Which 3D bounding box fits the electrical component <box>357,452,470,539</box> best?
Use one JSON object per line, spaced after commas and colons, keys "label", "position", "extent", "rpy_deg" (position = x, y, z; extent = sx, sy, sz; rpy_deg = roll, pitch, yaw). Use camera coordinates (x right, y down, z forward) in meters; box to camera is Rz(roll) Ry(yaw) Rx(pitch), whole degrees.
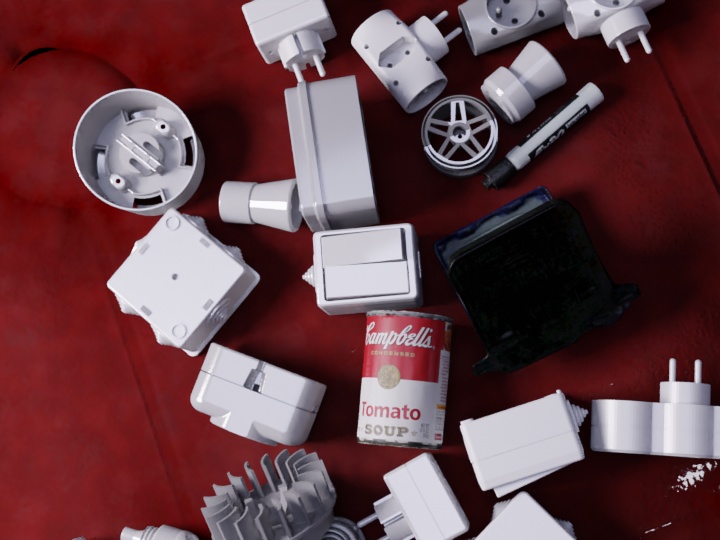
{"label": "electrical component", "position": [0.036, 0.187, 0.830], "extent": [0.077, 0.047, 0.065], "rpy_deg": [-29, 78, 2]}

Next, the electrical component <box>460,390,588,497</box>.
{"label": "electrical component", "position": [0.131, 0.132, 0.820], "extent": [0.096, 0.061, 0.061], "rpy_deg": [-19, 79, 4]}

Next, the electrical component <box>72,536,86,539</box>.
{"label": "electrical component", "position": [-0.241, 0.264, 0.855], "extent": [0.079, 0.043, 0.077], "rpy_deg": [-27, 78, 3]}

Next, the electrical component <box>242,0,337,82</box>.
{"label": "electrical component", "position": [-0.052, -0.193, 0.905], "extent": [0.066, 0.047, 0.076], "rpy_deg": [-22, 79, 3]}

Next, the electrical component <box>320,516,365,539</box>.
{"label": "electrical component", "position": [-0.022, 0.215, 0.825], "extent": [0.048, 0.062, 0.048], "rpy_deg": [-1, 80, 7]}

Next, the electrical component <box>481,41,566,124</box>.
{"label": "electrical component", "position": [0.133, -0.152, 0.876], "extent": [0.055, 0.045, 0.045], "rpy_deg": [-40, 78, 0]}

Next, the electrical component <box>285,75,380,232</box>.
{"label": "electrical component", "position": [-0.022, -0.091, 0.869], "extent": [0.057, 0.078, 0.113], "rpy_deg": [-9, 80, 3]}

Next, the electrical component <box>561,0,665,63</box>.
{"label": "electrical component", "position": [0.211, -0.207, 0.875], "extent": [0.077, 0.044, 0.079], "rpy_deg": [-22, 78, 3]}

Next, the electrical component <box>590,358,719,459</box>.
{"label": "electrical component", "position": [0.246, 0.104, 0.814], "extent": [0.138, 0.052, 0.073], "rpy_deg": [3, 81, 8]}

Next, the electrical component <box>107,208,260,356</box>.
{"label": "electrical component", "position": [-0.145, 0.009, 0.882], "extent": [0.100, 0.048, 0.099], "rpy_deg": [39, 87, 11]}

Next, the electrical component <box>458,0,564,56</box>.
{"label": "electrical component", "position": [0.118, -0.227, 0.890], "extent": [0.077, 0.044, 0.079], "rpy_deg": [-20, 79, 4]}

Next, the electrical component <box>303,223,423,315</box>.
{"label": "electrical component", "position": [0.000, 0.000, 0.859], "extent": [0.096, 0.061, 0.061], "rpy_deg": [-5, 80, 6]}

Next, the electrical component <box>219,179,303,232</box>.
{"label": "electrical component", "position": [-0.083, -0.055, 0.890], "extent": [0.065, 0.044, 0.044], "rpy_deg": [4, 81, 13]}

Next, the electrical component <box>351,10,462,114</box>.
{"label": "electrical component", "position": [0.047, -0.183, 0.893], "extent": [0.079, 0.043, 0.077], "rpy_deg": [-37, 78, -1]}

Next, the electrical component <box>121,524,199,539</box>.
{"label": "electrical component", "position": [-0.161, 0.219, 0.857], "extent": [0.061, 0.035, 0.035], "rpy_deg": [15, 83, 12]}

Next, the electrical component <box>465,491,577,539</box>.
{"label": "electrical component", "position": [0.125, 0.227, 0.811], "extent": [0.100, 0.048, 0.099], "rpy_deg": [43, 88, 12]}

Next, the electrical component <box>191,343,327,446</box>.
{"label": "electrical component", "position": [-0.082, 0.102, 0.856], "extent": [0.095, 0.053, 0.059], "rpy_deg": [20, 84, 10]}

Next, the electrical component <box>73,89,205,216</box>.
{"label": "electrical component", "position": [-0.181, -0.095, 0.896], "extent": [0.099, 0.064, 0.099], "rpy_deg": [-1, 80, 7]}
